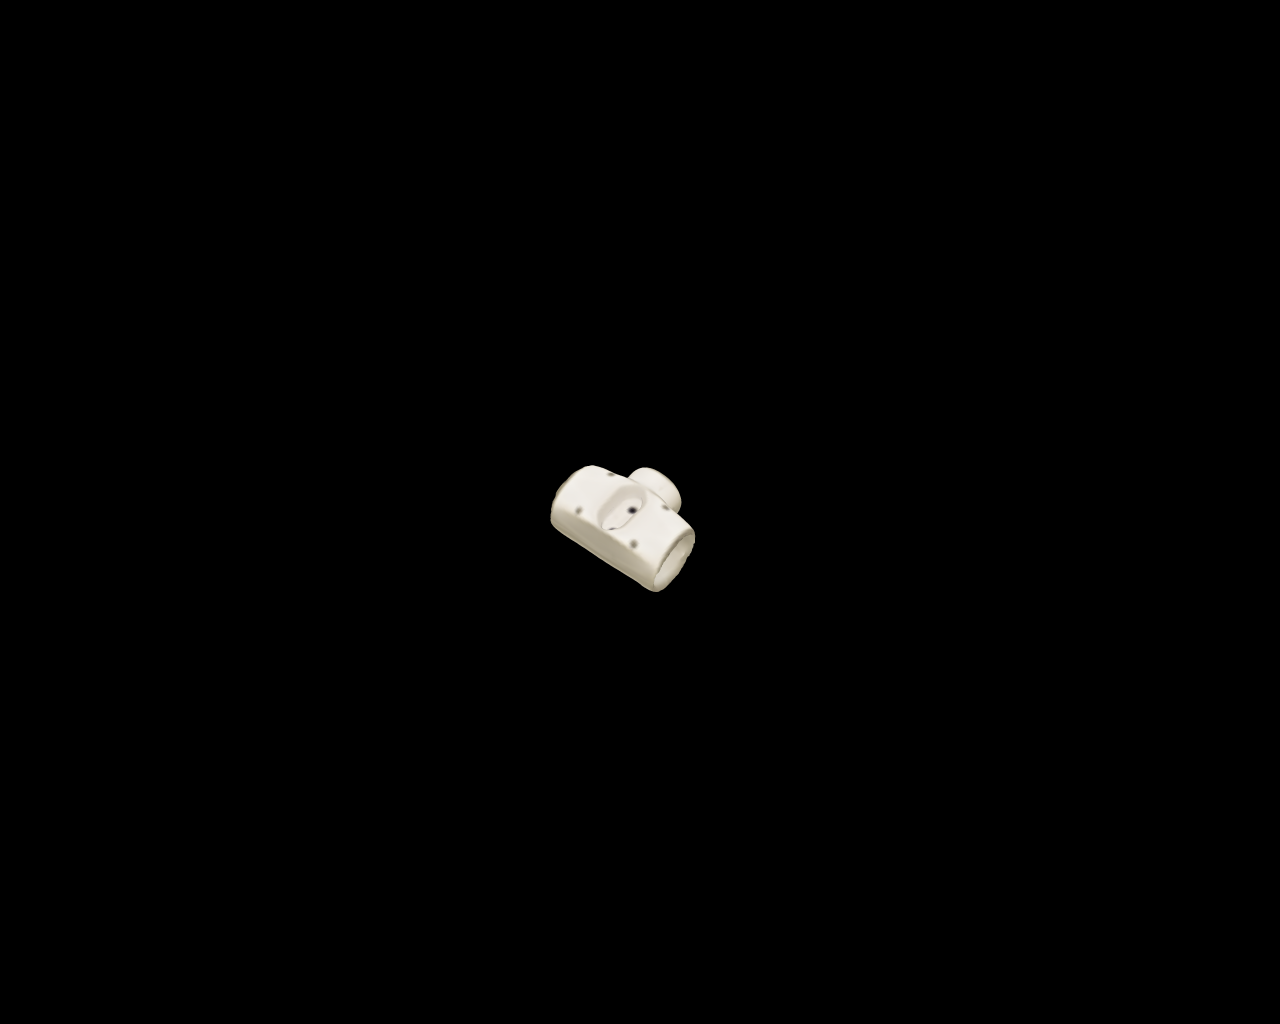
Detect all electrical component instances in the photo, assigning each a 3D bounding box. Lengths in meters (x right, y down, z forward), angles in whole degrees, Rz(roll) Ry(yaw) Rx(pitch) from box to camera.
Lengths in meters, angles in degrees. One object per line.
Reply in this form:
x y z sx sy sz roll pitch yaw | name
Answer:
0.001 -0.003 0.650 0.077 0.079 0.043 33 -29 21 | electrical component
